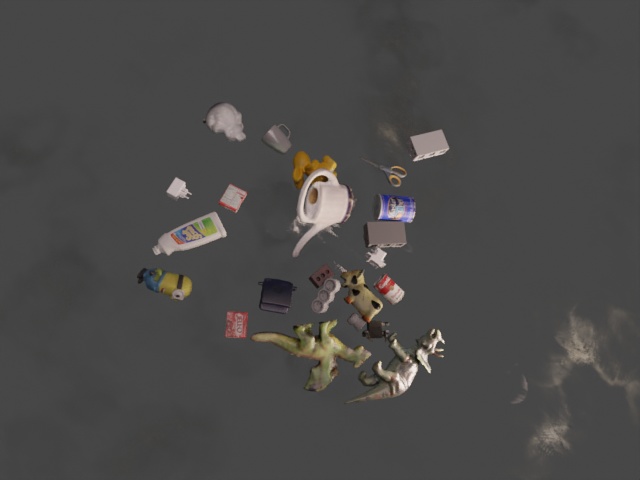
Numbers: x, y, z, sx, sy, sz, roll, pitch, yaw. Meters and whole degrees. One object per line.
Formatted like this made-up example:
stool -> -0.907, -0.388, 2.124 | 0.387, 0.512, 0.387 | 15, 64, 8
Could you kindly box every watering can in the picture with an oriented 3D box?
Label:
watering can -> 0.006, -0.097, 1.928 | 0.224, 0.105, 0.344 | 2, 107, -34

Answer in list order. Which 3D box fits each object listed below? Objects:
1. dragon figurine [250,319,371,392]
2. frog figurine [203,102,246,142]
dragon figurine -> -0.025, 0.406, 1.792 | 0.411, 0.121, 0.244 | -8, 84, -12
frog figurine -> -0.353, -0.441, 1.961 | 0.139, 0.120, 0.161 | -29, 70, -37
